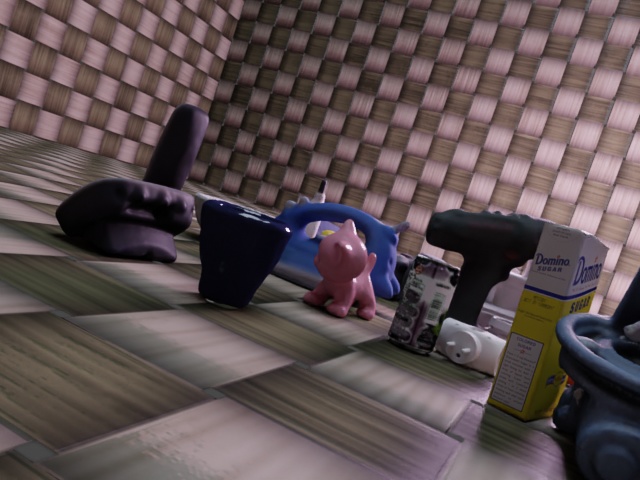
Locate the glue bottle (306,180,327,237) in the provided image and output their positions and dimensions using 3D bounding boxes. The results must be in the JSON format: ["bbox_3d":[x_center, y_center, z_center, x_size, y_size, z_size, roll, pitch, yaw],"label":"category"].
[{"bbox_3d":[-0.017,-0.040,1.168,0.037,0.173,0.078,19,3,-1],"label":"glue bottle"}]

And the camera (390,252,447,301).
[{"bbox_3d":[0.185,0.075,1.039,0.143,0.101,0.136,18,4,-17],"label":"camera"}]

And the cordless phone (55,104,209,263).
[{"bbox_3d":[-0.199,-0.076,0.649,0.094,0.185,0.148,20,4,23],"label":"cordless phone"}]

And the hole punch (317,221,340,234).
[{"bbox_3d":[0.016,0.006,1.300,0.109,0.091,0.100,17,4,-31],"label":"hole punch"}]

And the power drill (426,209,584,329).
[{"bbox_3d":[0.253,0.055,0.834,0.229,0.208,0.076,19,3,4],"label":"power drill"}]

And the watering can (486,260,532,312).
[{"bbox_3d":[0.333,0.076,1.057,0.101,0.194,0.173,19,3,4],"label":"watering can"}]

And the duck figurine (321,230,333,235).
[{"bbox_3d":[0.013,0.027,0.998,0.105,0.086,0.077,16,5,-44],"label":"duck figurine"}]

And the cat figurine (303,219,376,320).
[{"bbox_3d":[0.035,0.035,0.725,0.067,0.118,0.128,21,4,34],"label":"cat figurine"}]

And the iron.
[{"bbox_3d":[0.008,0.003,0.882,0.257,0.141,0.119,20,4,13],"label":"iron"}]

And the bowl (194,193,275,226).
[{"bbox_3d":[-0.148,-0.023,1.003,0.167,0.075,0.167,19,3,-1],"label":"bowl"}]

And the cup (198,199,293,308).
[{"bbox_3d":[-0.089,0.014,0.575,0.092,0.095,0.117,17,4,-31],"label":"cup"}]

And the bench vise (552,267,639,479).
[{"bbox_3d":[0.247,0.070,0.463,0.121,0.220,0.207,19,3,4],"label":"bench vise"}]
